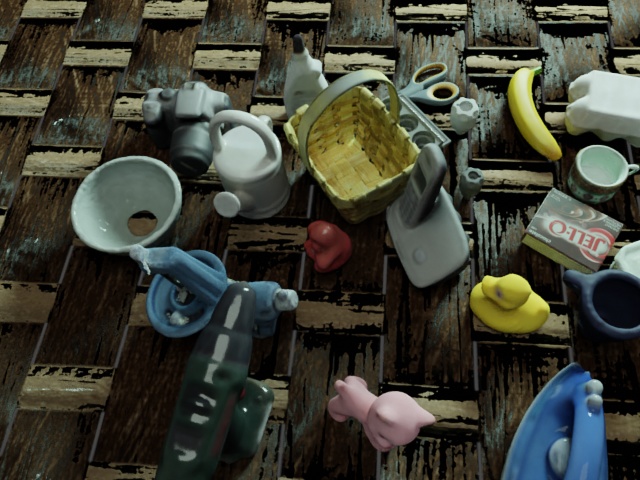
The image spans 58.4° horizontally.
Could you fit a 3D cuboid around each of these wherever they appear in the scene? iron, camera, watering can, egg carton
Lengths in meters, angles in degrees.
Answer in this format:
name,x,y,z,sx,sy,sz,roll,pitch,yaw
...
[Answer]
name,x,y,z,sx,sy,sz,roll,pitch,yaw
iron,0.285,0.244,0.650,0.118,0.141,0.258,17,66,12
camera,-0.219,-0.180,0.923,0.143,0.101,0.137,1,63,5
watering can,-0.103,-0.111,0.827,0.101,0.194,0.173,-8,63,1
egg carton,0.465,-0.206,0.902,0.150,0.069,0.107,12,65,10

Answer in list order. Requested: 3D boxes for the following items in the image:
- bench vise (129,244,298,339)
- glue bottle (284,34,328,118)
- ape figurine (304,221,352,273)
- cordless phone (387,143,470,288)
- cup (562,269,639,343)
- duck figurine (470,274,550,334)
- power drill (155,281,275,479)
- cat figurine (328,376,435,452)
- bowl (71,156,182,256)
name,x,y,z,sx,sy,sz,roll,pitch,yaw
bench vise,-0.140,0.052,0.734,0.207,0.220,0.121,-14,63,-2
glue bottle,-0.025,-0.257,0.907,0.078,0.173,0.037,-3,63,3
ape figurine,0.008,0.003,0.819,0.076,0.092,0.078,6,64,8
cordless phone,0.151,-0.031,0.773,0.094,0.185,0.147,-19,63,-5
cup,0.362,0.090,0.748,0.117,0.095,0.092,34,71,19
duck figurine,0.258,0.078,0.766,0.104,0.086,0.077,19,66,13
power drill,-0.112,0.185,0.672,0.075,0.208,0.230,13,65,11
cat figurine,0.071,0.208,0.697,0.127,0.118,0.067,28,69,17
bowl,-0.283,-0.041,0.873,0.167,0.075,0.167,-2,63,4
